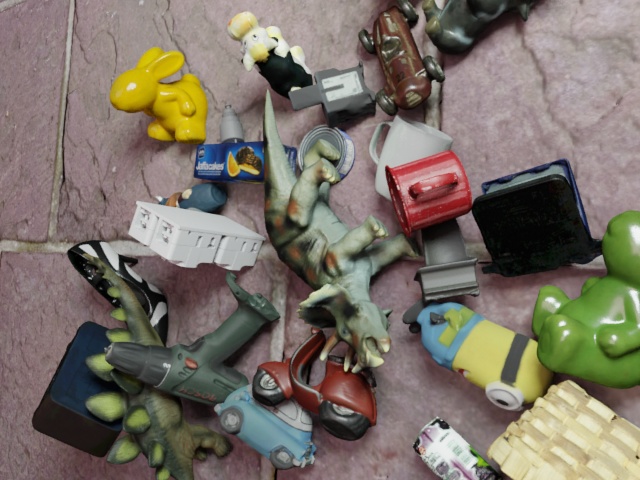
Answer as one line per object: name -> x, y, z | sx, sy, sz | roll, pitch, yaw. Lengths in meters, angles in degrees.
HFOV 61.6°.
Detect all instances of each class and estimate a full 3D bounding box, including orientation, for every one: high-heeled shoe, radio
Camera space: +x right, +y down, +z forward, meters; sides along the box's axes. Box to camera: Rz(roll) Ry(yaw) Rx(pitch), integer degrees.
high-heeled shoe -> -0.370, 0.109, 0.985 | 0.086, 0.145, 0.249 | -39, 64, 26
radio -> -0.393, 0.247, 0.932 | 0.073, 0.131, 0.230 | -53, 21, 16

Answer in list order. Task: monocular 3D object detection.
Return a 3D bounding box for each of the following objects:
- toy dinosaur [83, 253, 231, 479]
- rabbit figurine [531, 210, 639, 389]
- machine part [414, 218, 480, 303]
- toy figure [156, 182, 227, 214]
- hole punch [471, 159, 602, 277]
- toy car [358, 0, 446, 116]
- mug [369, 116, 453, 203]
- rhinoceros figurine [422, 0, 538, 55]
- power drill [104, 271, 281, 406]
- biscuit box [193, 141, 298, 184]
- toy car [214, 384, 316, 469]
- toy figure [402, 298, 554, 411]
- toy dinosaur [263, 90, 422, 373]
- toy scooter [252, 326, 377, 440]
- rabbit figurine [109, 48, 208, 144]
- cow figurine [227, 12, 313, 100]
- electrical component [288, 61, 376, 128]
toy dinosaur -> -0.273, 0.234, 0.876 | 0.105, 0.198, 0.471 | -34, 69, 23
rabbit figurine -> 0.312, 0.061, 0.536 | 0.159, 0.121, 0.170 | 21, 110, 18
machine part -> 0.155, 0.011, 0.683 | 0.084, 0.039, 0.139 | -12, 61, 19
toy figure -> -0.236, -0.065, 0.959 | 0.155, 0.064, 0.058 | -13, 36, 33
hole punch -> 0.250, -0.026, 0.630 | 0.142, 0.092, 0.115 | -17, 109, 28
toy car -> 0.105, -0.258, 0.738 | 0.089, 0.053, 0.202 | -32, 51, 30
mug -> 0.109, -0.108, 0.727 | 0.110, 0.081, 0.107 | 32, 111, 27
rhinoceros figurine -> 0.214, -0.302, 0.662 | 0.190, 0.112, 0.073 | -35, 38, 40
power drill -> -0.174, 0.152, 0.820 | 0.207, 0.231, 0.086 | -53, 31, -4
biscuit box -> -0.127, -0.124, 0.879 | 0.203, 0.059, 0.062 | 7, 91, 45
toy car -> -0.068, 0.260, 0.795 | 0.162, 0.109, 0.103 | 26, 82, 25
toy figure -> 0.189, 0.128, 0.648 | 0.180, 0.082, 0.089 | 36, 107, 33
toy dinosaur -> -0.007, -0.007, 0.751 | 0.192, 0.131, 0.405 | -44, 68, 18
toy scooter -> 0.006, 0.191, 0.758 | 0.184, 0.075, 0.135 | 17, 50, 18
rabbit figurine -> -0.284, -0.255, 0.951 | 0.122, 0.173, 0.162 | 26, 104, 37
cow figurine -> -0.072, -0.267, 0.812 | 0.068, 0.167, 0.098 | -34, 66, 21
electrical component -> 0.017, -0.207, 0.785 | 0.119, 0.047, 0.075 | -19, 72, -1
